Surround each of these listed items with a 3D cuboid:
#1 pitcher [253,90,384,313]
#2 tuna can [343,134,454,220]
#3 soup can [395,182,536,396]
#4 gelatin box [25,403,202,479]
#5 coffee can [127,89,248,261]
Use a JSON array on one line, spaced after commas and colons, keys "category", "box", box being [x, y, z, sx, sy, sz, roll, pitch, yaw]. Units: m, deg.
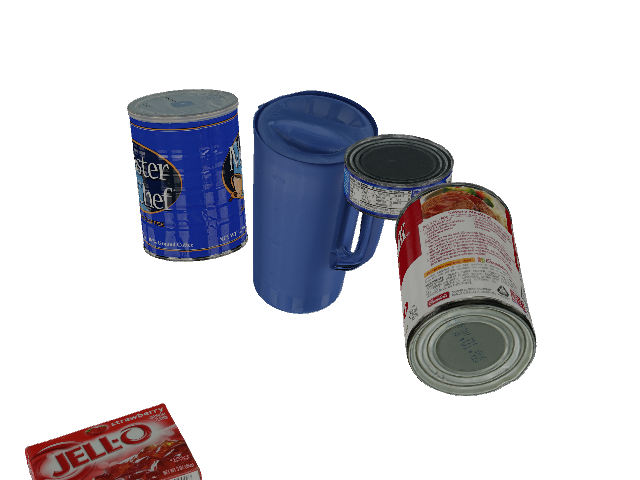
[{"category": "pitcher", "box": [-0.009, -0.030, 1.191, 0.145, 0.243, 0.149, 4, 41, -3]}, {"category": "tuna can", "box": [0.061, -0.050, 0.838, 0.086, 0.034, 0.086, 1, 32, -1]}, {"category": "soup can", "box": [0.077, 0.025, 0.577, 0.068, 0.068, 0.102, 0, 38, 0]}, {"category": "gelatin box", "box": [-0.121, 0.136, 0.621, 0.089, 0.030, 0.073, -15, 28, -19]}, {"category": "coffee can", "box": [-0.124, -0.063, 1.012, 0.103, 0.140, 0.103, -2, 21, 1]}]
